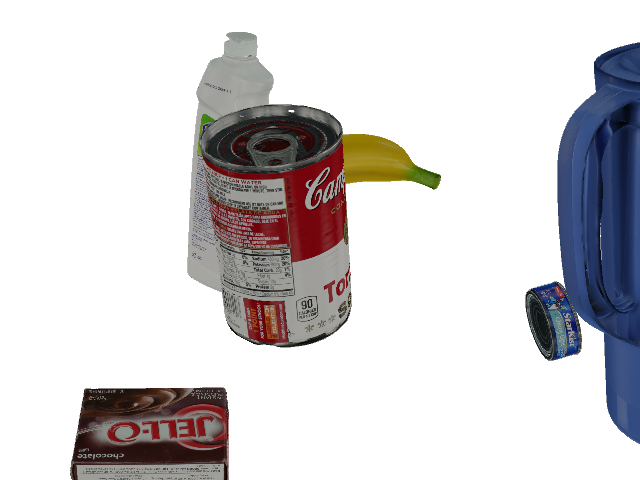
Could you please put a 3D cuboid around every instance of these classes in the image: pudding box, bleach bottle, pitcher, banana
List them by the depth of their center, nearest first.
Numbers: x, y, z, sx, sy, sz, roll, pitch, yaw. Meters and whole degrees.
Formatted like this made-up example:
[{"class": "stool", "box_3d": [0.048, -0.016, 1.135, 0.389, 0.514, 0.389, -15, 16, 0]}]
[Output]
[{"class": "pitcher", "box_3d": [0.220, 0.007, 0.636, 0.149, 0.243, 0.144, 2, 22, 16]}, {"class": "banana", "box_3d": [-0.004, -0.043, 0.773, 0.197, 0.037, 0.070, -19, 40, -32]}, {"class": "pudding box", "box_3d": [-0.125, 0.150, 0.799, 0.113, 0.039, 0.090, -2, 27, -5]}, {"class": "bleach bottle", "box_3d": [-0.076, -0.073, 1.031, 0.103, 0.251, 0.067, 19, 28, 28]}]

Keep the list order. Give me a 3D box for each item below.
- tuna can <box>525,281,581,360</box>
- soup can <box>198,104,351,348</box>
[{"class": "tuna can", "box_3d": [0.261, 0.091, 1.203, 0.033, 0.086, 0.086, -15, 1, -5]}, {"class": "soup can", "box_3d": [-0.020, -0.007, 0.525, 0.068, 0.102, 0.068, -3, 31, 2]}]
